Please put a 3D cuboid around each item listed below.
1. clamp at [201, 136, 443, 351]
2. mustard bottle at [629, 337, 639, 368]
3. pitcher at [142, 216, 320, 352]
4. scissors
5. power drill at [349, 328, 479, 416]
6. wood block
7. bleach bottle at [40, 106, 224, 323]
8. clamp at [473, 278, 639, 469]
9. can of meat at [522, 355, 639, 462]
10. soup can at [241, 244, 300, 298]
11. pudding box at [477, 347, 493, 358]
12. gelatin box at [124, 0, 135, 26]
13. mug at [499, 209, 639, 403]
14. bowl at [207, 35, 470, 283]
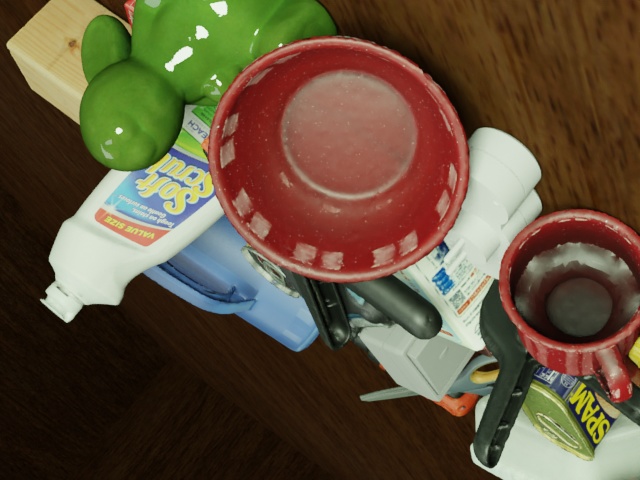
[{"bbox_3d":[-0.005,0.001,0.777,0.210,0.036,0.165,54,155,-15],"label":"clamp"},{"bbox_3d":[0.283,0.118,0.674,0.192,0.058,0.096,33,162,26],"label":"mustard bottle"},{"bbox_3d":[-0.092,0.017,1.152,0.243,0.149,0.145,36,172,-1],"label":"pitcher"},{"bbox_3d":[0.139,0.148,1.039,0.096,0.016,0.202,31,142,-27],"label":"scissors"},{"bbox_3d":[0.091,0.107,1.136,0.184,0.057,0.187,32,167,16],"label":"power drill"},{"bbox_3d":[-0.183,-0.141,1.016,0.206,0.090,0.090,36,164,16],"label":"wood block"},{"bbox_3d":[-0.127,-0.030,0.880,0.102,0.250,0.068,42,166,-7],"label":"bleach bottle"},{"bbox_3d":[0.164,0.075,0.742,0.120,0.171,0.039,-6,142,13],"label":"clamp"},{"bbox_3d":[0.194,0.103,0.801,0.058,0.084,0.102,24,159,46],"label":"can of meat"},{"bbox_3d":[-0.013,-0.008,0.958,0.068,0.102,0.068,37,165,11],"label":"soup can"},{"bbox_3d":[0.107,0.053,0.964,0.114,0.039,0.090,26,160,44],"label":"pudding box"},{"bbox_3d":[-0.126,-0.168,0.912,0.073,0.030,0.089,38,165,9],"label":"gelatin box"},{"bbox_3d":[0.168,0.048,0.676,0.081,0.093,0.117,58,-172,-64],"label":"mug"},{"bbox_3d":[0.014,-0.056,0.669,0.162,0.162,0.055,43,-154,-12],"label":"bowl"}]
